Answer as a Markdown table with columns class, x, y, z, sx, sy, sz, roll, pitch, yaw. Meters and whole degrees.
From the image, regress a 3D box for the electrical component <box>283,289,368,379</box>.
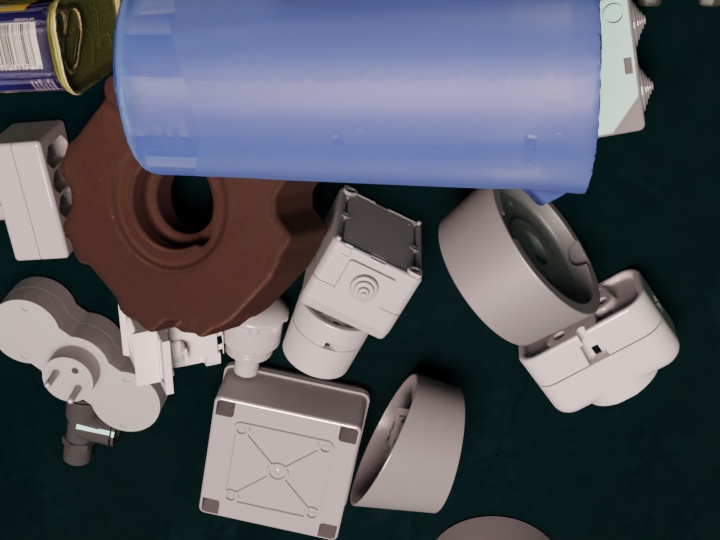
| class | x | y | z | sx | sy | sz | roll | pitch | yaw |
| --- | --- | --- | --- | --- | --- | --- | --- | --- | --- |
| electrical component | -0.023 | 0.042 | 0.748 | 0.055 | 0.055 | 0.047 | 22 | 120 | -5 |

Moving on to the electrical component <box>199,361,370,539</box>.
| class | x | y | z | sx | sy | sz | roll | pitch | yaw |
| --- | --- | --- | --- | --- | --- | --- | --- | --- | --- |
| electrical component | -0.056 | 0.133 | 0.795 | 0.109 | 0.056 | 0.108 | 12 | 117 | 1 |

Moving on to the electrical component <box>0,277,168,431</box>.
| class | x | y | z | sx | sy | sz | roll | pitch | yaw |
| --- | --- | --- | --- | --- | --- | --- | --- | --- | --- |
| electrical component | -0.204 | 0.069 | 0.771 | 0.138 | 0.073 | 0.052 | 38 | 115 | -12 |

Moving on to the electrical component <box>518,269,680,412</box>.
| class | x | y | z | sx | sy | sz | roll | pitch | yaw |
| --- | --- | --- | --- | --- | --- | --- | --- | --- | --- |
| electrical component | 0.163 | 0.052 | 0.730 | 0.095 | 0.053 | 0.059 | -31 | 109 | 20 |

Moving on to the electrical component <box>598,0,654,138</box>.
| class | x | y | z | sx | sy | sz | roll | pitch | yaw |
| --- | --- | --- | --- | --- | --- | --- | --- | --- | --- |
| electrical component | 0.123 | -0.123 | 0.650 | 0.100 | 0.048 | 0.099 | -9 | 115 | 11 |

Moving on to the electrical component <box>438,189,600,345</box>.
| class | x | y | z | sx | sy | sz | roll | pitch | yaw |
| --- | --- | --- | --- | --- | --- | --- | --- | --- | --- |
| electrical component | 0.095 | -0.003 | 0.683 | 0.060 | 0.108 | 0.108 | -36 | 107 | 28 |

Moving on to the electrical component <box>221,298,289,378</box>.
| class | x | y | z | sx | sy | sz | roll | pitch | yaw |
| --- | --- | --- | --- | --- | --- | --- | --- | --- | --- |
| electrical component | -0.077 | 0.047 | 0.761 | 0.048 | 0.048 | 0.062 | 12 | 121 | 1 |

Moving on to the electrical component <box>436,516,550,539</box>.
| class | x | y | z | sx | sy | sz | roll | pitch | yaw |
| --- | --- | --- | --- | --- | --- | --- | --- | --- | --- |
| electrical component | 0.104 | 0.252 | 0.833 | 0.108 | 0.060 | 0.108 | 3 | 117 | 5 |

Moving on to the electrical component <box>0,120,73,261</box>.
| class | x | y | z | sx | sy | sz | roll | pitch | yaw |
| --- | --- | --- | --- | --- | --- | --- | --- | --- | --- |
| electrical component | -0.235 | -0.053 | 0.728 | 0.076 | 0.047 | 0.083 | -3 | 116 | 8 |

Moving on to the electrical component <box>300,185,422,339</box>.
| class | x | y | z | sx | sy | sz | roll | pitch | yaw |
| --- | --- | --- | --- | --- | --- | --- | --- | --- | --- |
| electrical component | 0.000 | 0.000 | 0.698 | 0.062 | 0.096 | 0.061 | 25 | 117 | -10 |

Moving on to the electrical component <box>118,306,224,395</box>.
| class | x | y | z | sx | sy | sz | roll | pitch | yaw |
| --- | --- | --- | --- | --- | --- | --- | --- | --- | --- |
| electrical component | -0.132 | 0.046 | 0.752 | 0.064 | 0.081 | 0.042 | -11 | 120 | -20 |

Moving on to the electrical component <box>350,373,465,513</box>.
| class | x | y | z | sx | sy | sz | roll | pitch | yaw |
| --- | --- | --- | --- | --- | --- | --- | --- | --- | --- |
| electrical component | 0.035 | 0.122 | 0.756 | 0.064 | 0.099 | 0.099 | 13 | 117 | -7 |
